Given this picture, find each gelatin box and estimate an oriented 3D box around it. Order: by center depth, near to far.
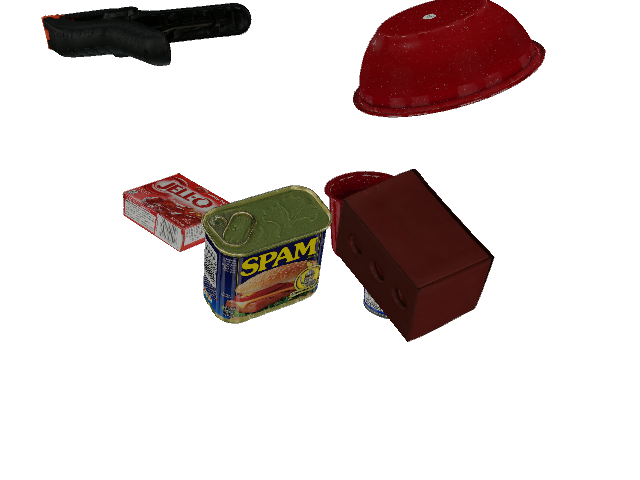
[{"bbox_3d":[-0.138,-0.030,1.042,0.089,0.030,0.073,31,37,32],"label":"gelatin box"}]

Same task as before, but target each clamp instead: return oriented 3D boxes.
[{"bbox_3d":[-0.142,-0.166,0.841,0.172,0.039,0.120,14,24,36],"label":"clamp"}]

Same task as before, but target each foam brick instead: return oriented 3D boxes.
[{"bbox_3d":[0.052,0.008,0.615,0.051,0.078,0.053,-24,-34,-23],"label":"foam brick"}]

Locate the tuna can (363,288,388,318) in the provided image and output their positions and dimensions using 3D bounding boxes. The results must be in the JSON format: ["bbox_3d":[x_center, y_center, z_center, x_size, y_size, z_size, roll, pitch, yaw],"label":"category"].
[{"bbox_3d":[0.084,0.045,1.016,0.086,0.034,0.086,0,20,0],"label":"tuna can"}]

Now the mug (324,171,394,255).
[{"bbox_3d":[0.060,-0.030,1.254,0.093,0.081,0.117,17,33,33],"label":"mug"}]

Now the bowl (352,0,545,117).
[{"bbox_3d":[0.097,-0.158,0.870,0.162,0.055,0.162,-15,25,7],"label":"bowl"}]

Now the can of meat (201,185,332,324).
[{"bbox_3d":[-0.046,0.013,0.868,0.102,0.084,0.057,-18,49,-25],"label":"can of meat"}]
